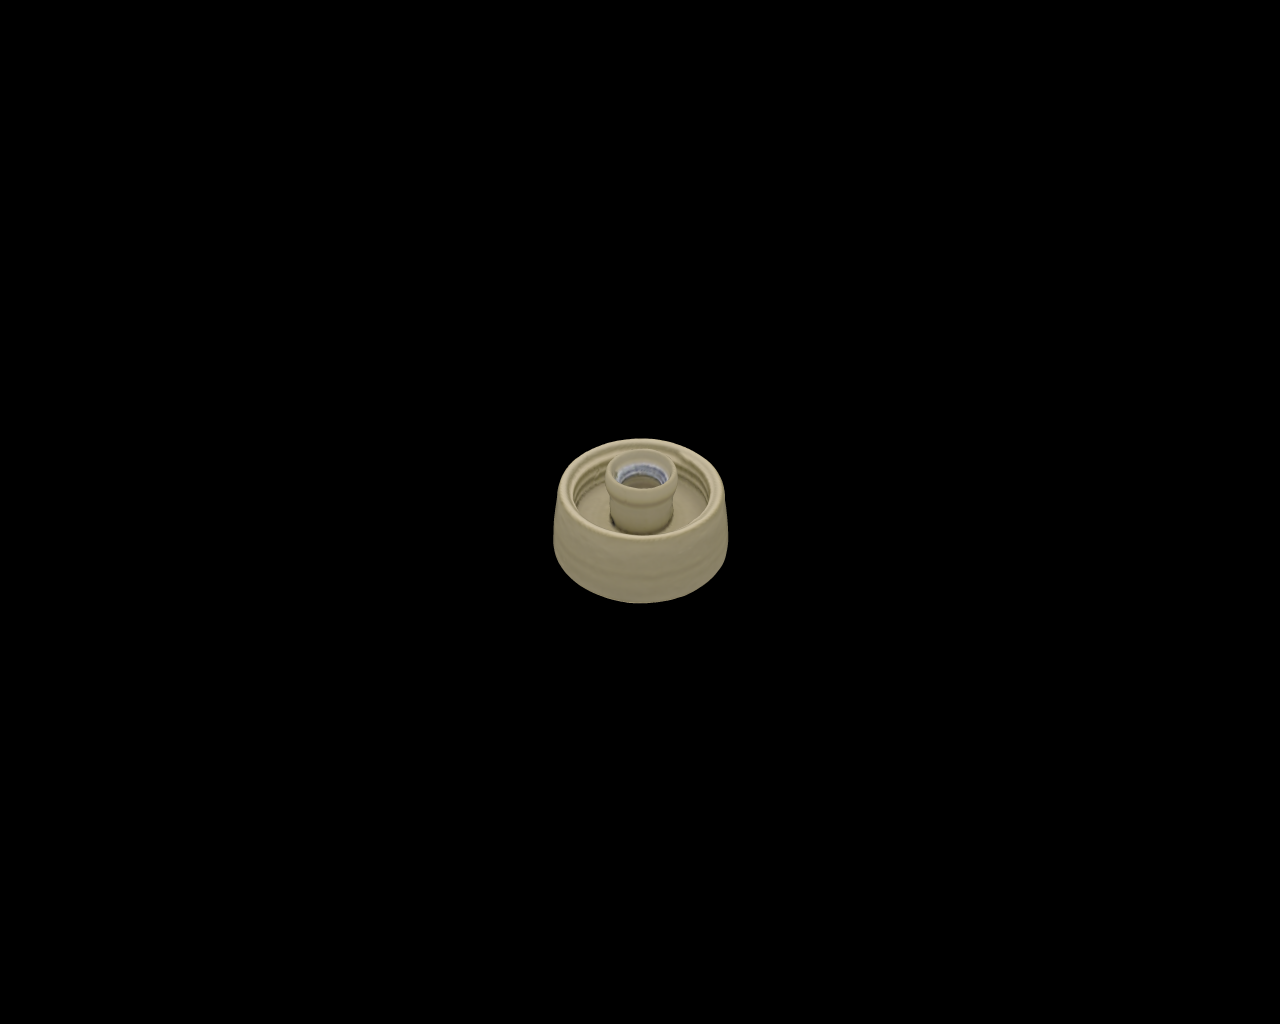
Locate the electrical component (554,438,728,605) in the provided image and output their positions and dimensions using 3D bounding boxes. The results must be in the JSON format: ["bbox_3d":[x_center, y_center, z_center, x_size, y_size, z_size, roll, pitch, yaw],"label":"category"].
[{"bbox_3d":[0.001,-0.003,0.650,0.108,0.060,0.108,0,39,0],"label":"electrical component"}]
